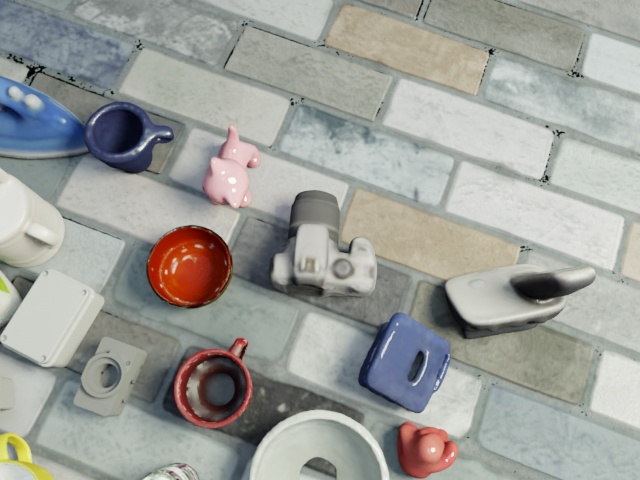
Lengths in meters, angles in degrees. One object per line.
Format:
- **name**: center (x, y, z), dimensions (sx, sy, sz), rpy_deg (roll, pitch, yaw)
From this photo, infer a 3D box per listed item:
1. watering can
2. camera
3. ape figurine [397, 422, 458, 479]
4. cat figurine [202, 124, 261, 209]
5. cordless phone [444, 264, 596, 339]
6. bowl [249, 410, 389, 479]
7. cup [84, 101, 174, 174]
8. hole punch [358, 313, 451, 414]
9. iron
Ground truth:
- **watering can**: center (-0.420, -0.036, 0.726), dimensions (0.173, 0.194, 0.101), rpy_deg (1, 73, -1)
- **camera**: center (0.007, 0.003, 0.774), dimensions (0.143, 0.101, 0.137), rpy_deg (4, 73, 0)
- **ape figurine**: center (0.131, 0.257, 0.706), dimensions (0.077, 0.092, 0.076), rpy_deg (42, 77, 11)
- **cat figurine**: center (-0.125, -0.097, 0.792), dimensions (0.067, 0.118, 0.128), rpy_deg (6, 73, 1)
- **cordless phone**: center (0.246, 0.063, 0.718), dimensions (0.147, 0.185, 0.094), rpy_deg (-13, 74, -5)
- **bowl**: center (-0.001, 0.295, 0.700), dimensions (0.167, 0.075, 0.167), rpy_deg (0, 73, -1)
- **cup**: center (-0.259, -0.135, 0.812), dimensions (0.118, 0.095, 0.091), rpy_deg (-3, 73, -2)
- **hole punch**: center (0.113, 0.158, 0.736), dimensions (0.101, 0.091, 0.109), rpy_deg (25, 74, 6)
- **iron**: center (-0.452, -0.195, 0.800), dimensions (0.258, 0.141, 0.119), rpy_deg (15, 73, 3)
